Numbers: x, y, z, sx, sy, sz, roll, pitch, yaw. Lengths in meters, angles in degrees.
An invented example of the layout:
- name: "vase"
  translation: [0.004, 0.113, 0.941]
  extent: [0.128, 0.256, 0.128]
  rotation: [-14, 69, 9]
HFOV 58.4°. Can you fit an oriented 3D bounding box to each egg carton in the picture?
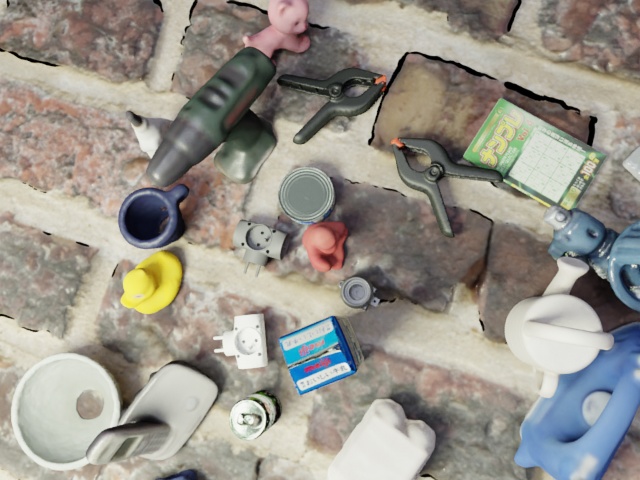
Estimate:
- name: "egg carton"
  translation: [0.086, 0.303, 0.796]
  extent: [0.107, 0.069, 0.150]
  rotation: [34, 88, 10]

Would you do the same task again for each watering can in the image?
- name: "watering can"
  translation: [0.303, 0.111, 0.731]
  extent: [0.101, 0.194, 0.173]
  rotation: [-11, 81, 6]

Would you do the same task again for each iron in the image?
- name: "iron"
  translation: [0.366, 0.214, 0.736]
  extent: [0.118, 0.141, 0.258]
  rotation: [33, 88, 10]

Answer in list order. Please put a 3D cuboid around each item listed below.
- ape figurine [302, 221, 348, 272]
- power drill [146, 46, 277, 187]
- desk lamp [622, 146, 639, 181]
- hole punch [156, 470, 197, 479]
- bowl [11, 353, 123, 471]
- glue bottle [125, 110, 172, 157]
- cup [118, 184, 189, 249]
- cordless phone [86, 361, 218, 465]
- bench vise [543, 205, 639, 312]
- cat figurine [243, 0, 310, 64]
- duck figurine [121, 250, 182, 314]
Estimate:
- name: "ape figurine"
  translation: [0.008, 0.003, 0.835]
  extent: [0.076, 0.092, 0.078]
  rotation: [43, 90, 11]
- name: "power drill"
  translation: [-0.135, -0.151, 0.815]
  extent: [0.075, 0.208, 0.230]
  rotation: [33, 88, 11]
- name: "desk lamp"
  translation: [0.524, -0.084, 0.719]
  extent: [0.118, 0.213, 0.203]
  rotation: [-45, 79, 0]
- name: "hole punch"
  translation: [-0.225, 0.393, 0.813]
  extent: [0.108, 0.091, 0.101]
  rotation: [-22, 80, 4]
- name: "bowl"
  translation: [-0.364, 0.251, 0.858]
  extent: [0.167, 0.075, 0.167]
  rotation: [-1, 82, 7]
- name: "glue bottle"
  translation: [-0.244, -0.154, 0.847]
  extent: [0.037, 0.173, 0.078]
  rotation: [-9, 81, 6]
- name: "cup"
  translation: [-0.235, -0.036, 0.870]
  extent: [0.118, 0.095, 0.091]
  rotation: [-43, 79, 0]
- name: "cordless phone"
  translation: [-0.230, 0.241, 0.786]
  extent: [0.094, 0.185, 0.148]
  rotation: [33, 88, 11]
- name: "bench vise"
  translation: [0.386, 0.023, 0.719]
  extent: [0.207, 0.220, 0.121]
  rotation: [12, 84, 9]
- name: "cat figurine"
  translation: [-0.064, -0.330, 0.876]
  extent: [0.128, 0.118, 0.067]
  rotation: [-34, 79, 2]
- name: "duck figurine"
  translation: [-0.260, 0.062, 0.864]
  extent: [0.077, 0.086, 0.104]
  rotation: [33, 88, 10]
